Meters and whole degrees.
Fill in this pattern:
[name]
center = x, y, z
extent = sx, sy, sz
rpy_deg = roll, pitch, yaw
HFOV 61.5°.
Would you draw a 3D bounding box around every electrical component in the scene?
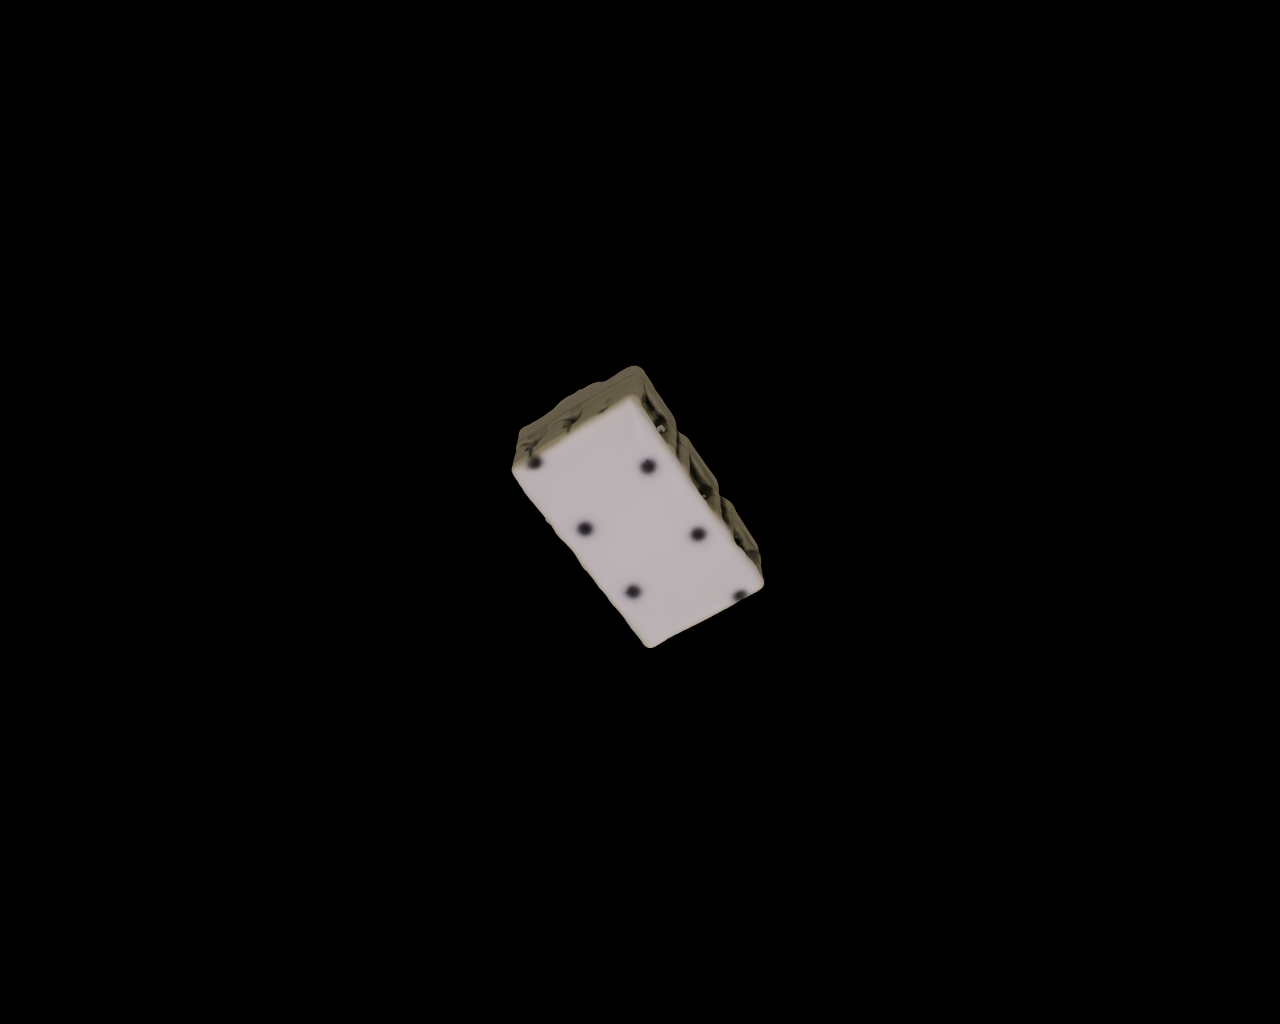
[electrical component]
center = 0.001, -0.003, 0.650
extent = 0.089, 0.150, 0.062
rpy_deg = -29, 24, 14
